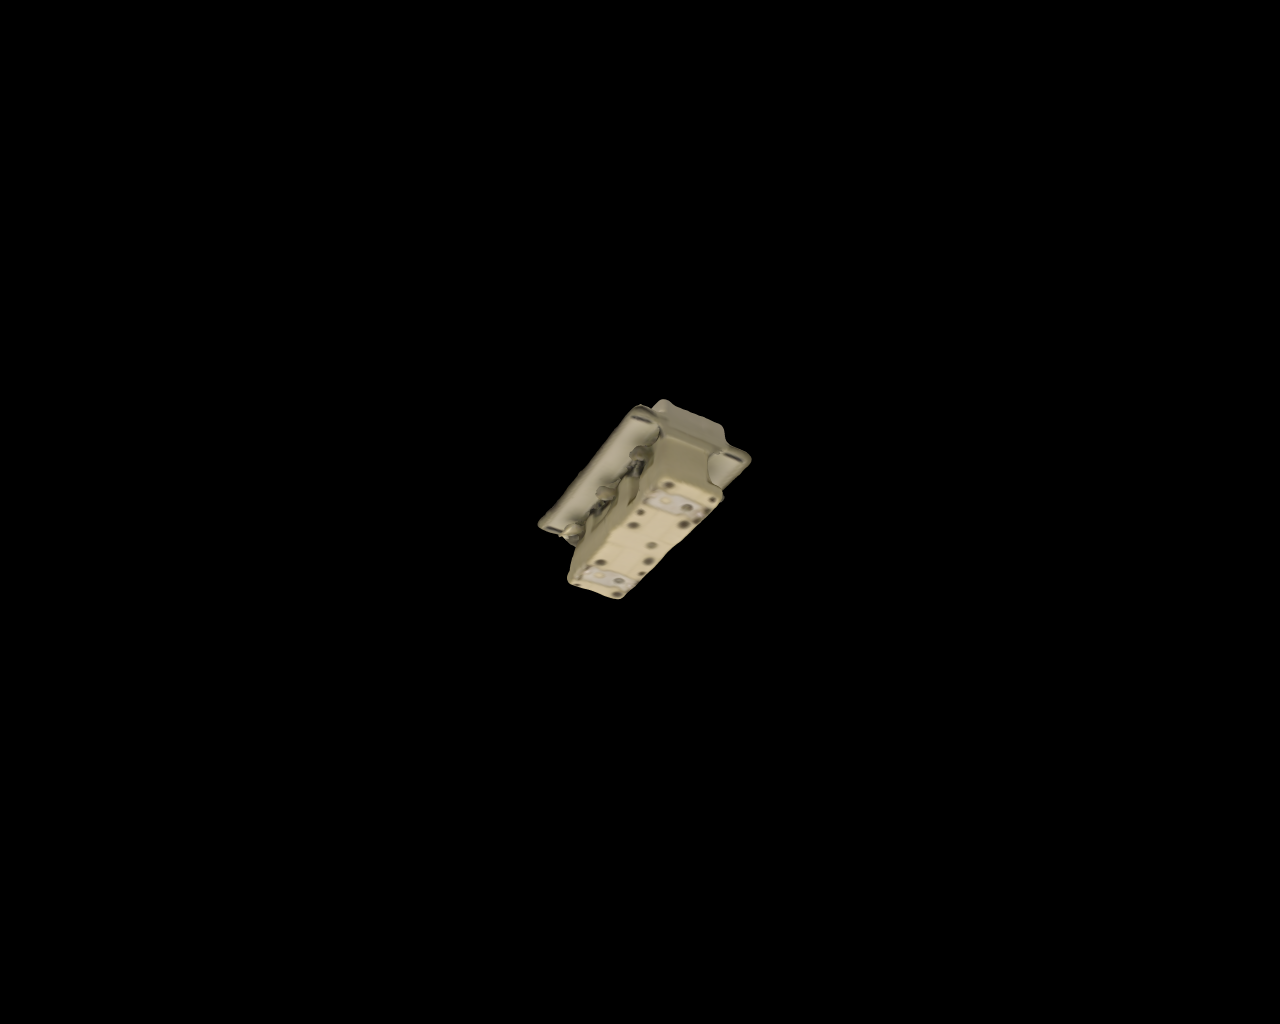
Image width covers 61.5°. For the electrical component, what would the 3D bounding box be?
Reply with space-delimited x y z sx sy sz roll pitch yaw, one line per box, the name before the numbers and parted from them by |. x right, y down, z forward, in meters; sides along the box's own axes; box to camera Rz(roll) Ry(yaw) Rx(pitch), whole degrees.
electrical component | 0.001 -0.003 0.650 0.079 0.063 0.121 22 -45 -24
